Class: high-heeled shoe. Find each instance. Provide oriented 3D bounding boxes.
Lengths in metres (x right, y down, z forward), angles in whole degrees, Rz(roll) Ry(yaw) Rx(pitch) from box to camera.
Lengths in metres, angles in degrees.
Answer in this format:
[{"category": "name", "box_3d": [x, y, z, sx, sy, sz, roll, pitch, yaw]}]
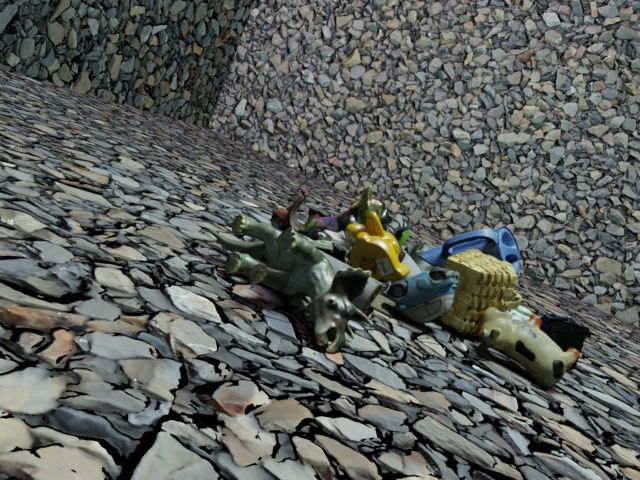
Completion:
[{"category": "high-heeled shoe", "box_3d": [0.204, 0.002, 1.533, 0.145, 0.086, 0.249, 37, 37, -28]}]

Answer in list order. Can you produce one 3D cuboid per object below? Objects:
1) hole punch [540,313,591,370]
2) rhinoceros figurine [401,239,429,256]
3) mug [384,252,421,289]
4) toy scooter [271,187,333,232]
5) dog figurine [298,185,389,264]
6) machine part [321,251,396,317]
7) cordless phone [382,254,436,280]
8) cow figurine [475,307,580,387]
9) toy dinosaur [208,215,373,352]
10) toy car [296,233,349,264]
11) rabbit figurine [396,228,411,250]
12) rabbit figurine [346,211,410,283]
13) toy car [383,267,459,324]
[{"category": "hole punch", "box_3d": [0.562, 0.236, 1.291, 0.142, 0.115, 0.092, 20, 3, -17]}, {"category": "rhinoceros figurine", "box_3d": [0.297, 0.060, 1.625, 0.073, 0.112, 0.190, 38, 20, -13]}, {"category": "mug", "box_3d": [0.204, 0.099, 1.276, 0.107, 0.081, 0.109, 45, 43, -12]}, {"category": "toy scooter", "box_3d": [-0.032, -0.063, 1.441, 0.184, 0.135, 0.075, 25, 9, 3]}, {"category": "dog figurine", "box_3d": [0.062, -0.047, 1.340, 0.192, 0.219, 0.108, 25, 7, 6]}, {"category": "machine part", "box_3d": [0.031, 0.079, 1.027, 0.243, 0.079, 0.079, 27, 11, 22]}, {"category": "cordless phone", "box_3d": [0.206, 0.095, 1.371, 0.184, 0.088, 0.147, 2, 22, -35]}, {"category": "cow figurine", "box_3d": [0.408, 0.214, 1.095, 0.127, 0.085, 0.195, -32, 63, -27]}, {"category": "toy dinosaur", "box_3d": [-0.051, 0.046, 0.940, 0.192, 0.131, 0.405, 31, 0, -33]}, {"category": "toy car", "box_3d": [-0.017, 0.033, 1.156, 0.201, 0.073, 0.056, 13, 14, -42]}, {"category": "rabbit figurine", "box_3d": [0.170, -0.010, 1.672, 0.170, 0.121, 0.159, 39, 35, 7]}, {"category": "rabbit figurine", "box_3d": [0.124, 0.024, 1.216, 0.162, 0.122, 0.173, 58, 28, 1]}, {"category": "toy car", "box_3d": [0.220, 0.122, 1.123, 0.109, 0.162, 0.103, 15, 56, -66]}]
